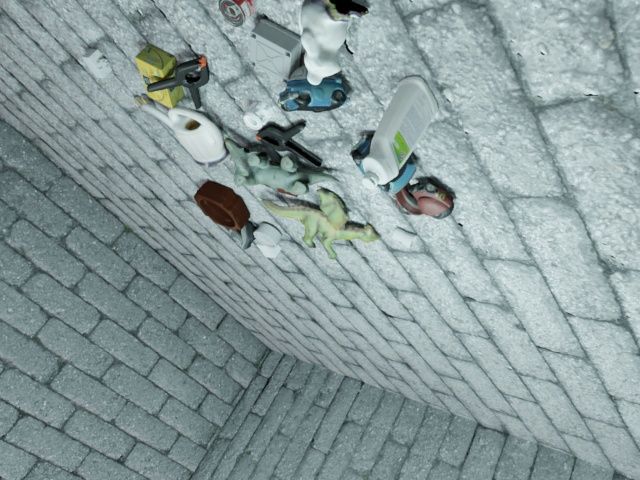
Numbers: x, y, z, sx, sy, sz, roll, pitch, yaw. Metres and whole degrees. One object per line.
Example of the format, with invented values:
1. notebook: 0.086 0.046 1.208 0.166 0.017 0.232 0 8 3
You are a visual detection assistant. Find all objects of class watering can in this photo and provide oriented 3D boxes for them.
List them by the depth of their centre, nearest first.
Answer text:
1. watering can: -0.426 -0.350 1.676 0.350 0.105 0.219 20 153 35

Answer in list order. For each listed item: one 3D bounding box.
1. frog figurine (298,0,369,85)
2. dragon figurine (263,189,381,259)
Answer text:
1. frog figurine: 0.004 -0.388 0.991 0.122 0.140 0.156 31 132 -5
2. dragon figurine: 0.005 -0.085 1.686 0.411 0.125 0.237 30 138 2
